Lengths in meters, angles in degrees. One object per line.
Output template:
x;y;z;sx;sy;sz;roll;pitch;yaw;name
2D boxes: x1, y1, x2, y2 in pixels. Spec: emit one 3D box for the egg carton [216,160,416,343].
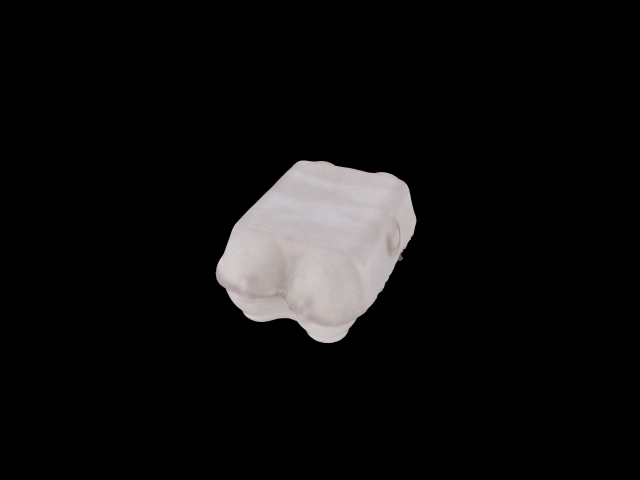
0.004;0.001;0.400;0.107;0.069;0.150;13;38;18;egg carton
